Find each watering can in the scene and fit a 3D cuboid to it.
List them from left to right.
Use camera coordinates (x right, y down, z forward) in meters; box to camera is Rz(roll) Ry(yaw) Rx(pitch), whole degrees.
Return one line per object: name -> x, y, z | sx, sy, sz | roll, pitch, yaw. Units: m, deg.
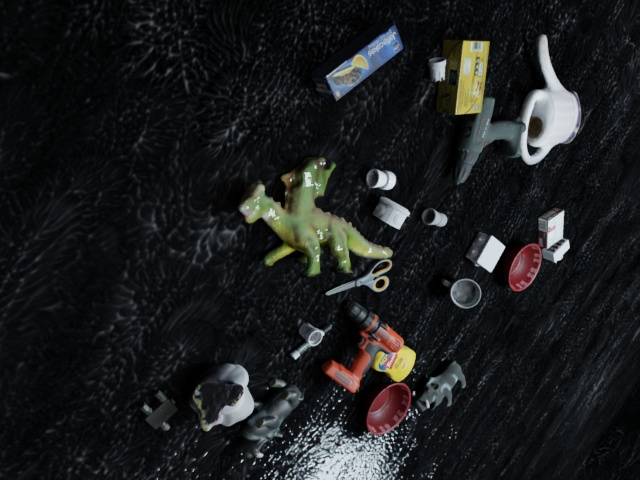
watering can -> 0.636, -0.381, 1.426 | 0.225, 0.105, 0.342 | -10, 113, -34

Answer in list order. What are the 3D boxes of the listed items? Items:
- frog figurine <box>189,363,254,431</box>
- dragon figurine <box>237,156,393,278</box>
frog figurine -> -0.201, 0.331, 1.102 | 0.138, 0.123, 0.158 | -65, 166, -7
dragon figurine -> 0.003, -0.055, 1.094 | 0.412, 0.123, 0.241 | -6, 103, -37
